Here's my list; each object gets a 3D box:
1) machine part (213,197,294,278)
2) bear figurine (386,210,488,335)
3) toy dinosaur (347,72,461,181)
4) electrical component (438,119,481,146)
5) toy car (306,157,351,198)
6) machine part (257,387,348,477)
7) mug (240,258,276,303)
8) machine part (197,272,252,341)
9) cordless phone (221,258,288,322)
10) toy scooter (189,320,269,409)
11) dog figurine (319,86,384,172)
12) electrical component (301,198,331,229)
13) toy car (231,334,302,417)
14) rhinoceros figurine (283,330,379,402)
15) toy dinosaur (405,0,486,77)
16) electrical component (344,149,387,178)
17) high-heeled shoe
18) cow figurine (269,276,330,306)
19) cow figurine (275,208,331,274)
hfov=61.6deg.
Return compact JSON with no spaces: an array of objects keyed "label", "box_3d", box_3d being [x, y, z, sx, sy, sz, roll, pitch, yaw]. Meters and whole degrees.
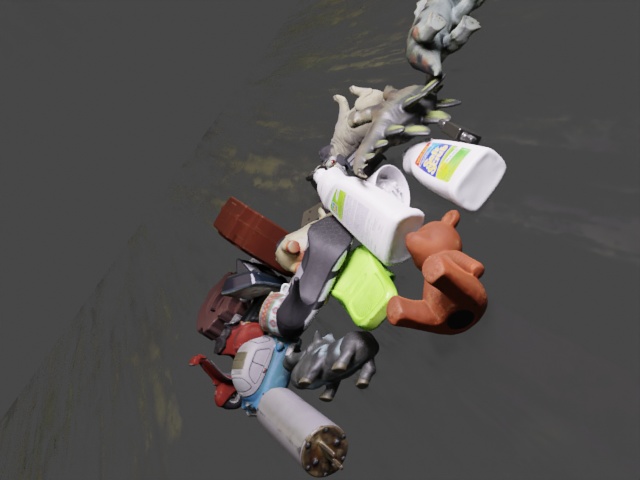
[{"label":"machine part","box_3d":[-0.122,-0.002,1.167,0.087,0.201,0.201,-59,27,-1]},{"label":"bear figurine","box_3d":[0.157,0.033,0.754,0.120,0.132,0.196,-51,31,32]},{"label":"toy dinosaur","box_3d":[0.152,-0.234,1.044,0.199,0.105,0.471,-14,30,48]},{"label":"electrical component","box_3d":[0.247,-0.184,0.933,0.094,0.063,0.021,49,122,49]},{"label":"toy car","box_3d":[0.021,-0.136,1.191,0.056,0.073,0.202,-40,7,-13]},{"label":"machine part","box_3d":[-0.032,0.286,0.817,0.079,0.079,0.243,-60,27,-12]},{"label":"mug","box_3d":[-0.149,0.092,1.250,0.109,0.081,0.107,-60,14,9]},{"label":"machine part","box_3d":[-0.238,0.161,1.326,0.179,0.056,0.179,-41,28,27]},{"label":"cordless phone","box_3d":[-0.160,0.140,1.134,0.089,0.146,0.184,36,98,30]},{"label":"toy scooter","box_3d":[-0.183,0.231,1.064,0.075,0.135,0.184,-17,43,52]},{"label":"dog figurine","box_3d":[0.088,-0.243,1.250,0.172,0.121,0.190,-10,64,58]},{"label":"electrical component","box_3d":[0.000,-0.044,1.190,0.078,0.045,0.102,-34,33,29]},{"label":"toy car","box_3d":[-0.109,0.234,0.978,0.109,0.103,0.161,-16,43,52]},{"label":"rhinoceros figurine","box_3d":[0.009,0.193,0.865,0.190,0.073,0.112,-27,38,42]},{"label":"toy dinosaur","box_3d":[0.239,-0.426,1.113,0.405,0.131,0.192,-61,4,-29]},{"label":"electrical component","box_3d":[0.086,-0.163,1.191,0.119,0.047,0.075,-43,28,17]},{"label":"high-heeled shoe","box_3d":[-0.001,0.064,0.953,0.249,0.086,0.145,-50,-28,-44]},{"label":"cow figurine","box_3d":[-0.053,0.111,1.068,0.167,0.068,0.098,-36,23,26]},{"label":"cow figurine","box_3d":[-0.002,-0.003,1.058,0.195,0.085,0.127,-31,17,-26]}]
